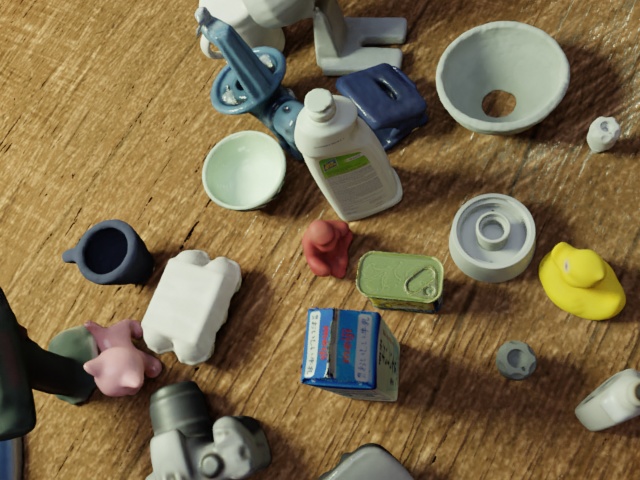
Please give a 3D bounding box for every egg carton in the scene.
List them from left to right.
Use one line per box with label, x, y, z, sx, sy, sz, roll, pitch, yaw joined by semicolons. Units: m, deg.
egg carton;-0.171;0.088;0.774;0.107;0.069;0.150;15;75;18

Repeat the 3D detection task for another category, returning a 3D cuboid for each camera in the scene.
camera;-0.153;0.239;0.698;0.143;0.101;0.136;-24;67;5

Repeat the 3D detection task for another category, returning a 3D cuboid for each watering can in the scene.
watering can;-0.125;-0.355;0.851;0.100;0.194;0.173;6;73;16

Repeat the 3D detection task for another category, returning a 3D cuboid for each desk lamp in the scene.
desk lamp;0.009;-0.335;0.800;0.202;0.214;0.118;4;72;16

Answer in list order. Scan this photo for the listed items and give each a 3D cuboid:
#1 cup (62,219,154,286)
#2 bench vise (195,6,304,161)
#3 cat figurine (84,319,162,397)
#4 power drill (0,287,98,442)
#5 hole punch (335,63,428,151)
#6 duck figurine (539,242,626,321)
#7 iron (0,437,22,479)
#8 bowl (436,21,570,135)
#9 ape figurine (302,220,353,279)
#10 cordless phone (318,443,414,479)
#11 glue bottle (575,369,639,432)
cup;-0.290;0.030;0.810;0.117;0.095;0.091;-7;69;12
bench vise;-0.074;-0.217;0.775;0.207;0.220;0.121;22;78;20
cat figurine;-0.266;0.155;0.747;0.067;0.118;0.127;-39;67;-1
power drill;-0.375;0.139;0.730;0.075;0.209;0.229;-23;67;6
hole punch;0.087;-0.196;0.798;0.101;0.091;0.108;-37;67;-1
duck figurine;0.307;0.043;0.662;0.077;0.086;0.104;-44;67;-4
iron;-0.476;0.299;0.735;0.118;0.142;0.258;-23;67;5
bowl;0.241;-0.204;0.772;0.167;0.075;0.167;-4;70;12
ape figurine;0.007;0.003;0.747;0.078;0.092;0.076;-43;67;-3
cordless phone;0.023;0.282;0.594;0.147;0.185;0.094;-46;67;-5
glue bottle;0.306;0.158;0.574;0.078;0.173;0.037;-38;66;-1
